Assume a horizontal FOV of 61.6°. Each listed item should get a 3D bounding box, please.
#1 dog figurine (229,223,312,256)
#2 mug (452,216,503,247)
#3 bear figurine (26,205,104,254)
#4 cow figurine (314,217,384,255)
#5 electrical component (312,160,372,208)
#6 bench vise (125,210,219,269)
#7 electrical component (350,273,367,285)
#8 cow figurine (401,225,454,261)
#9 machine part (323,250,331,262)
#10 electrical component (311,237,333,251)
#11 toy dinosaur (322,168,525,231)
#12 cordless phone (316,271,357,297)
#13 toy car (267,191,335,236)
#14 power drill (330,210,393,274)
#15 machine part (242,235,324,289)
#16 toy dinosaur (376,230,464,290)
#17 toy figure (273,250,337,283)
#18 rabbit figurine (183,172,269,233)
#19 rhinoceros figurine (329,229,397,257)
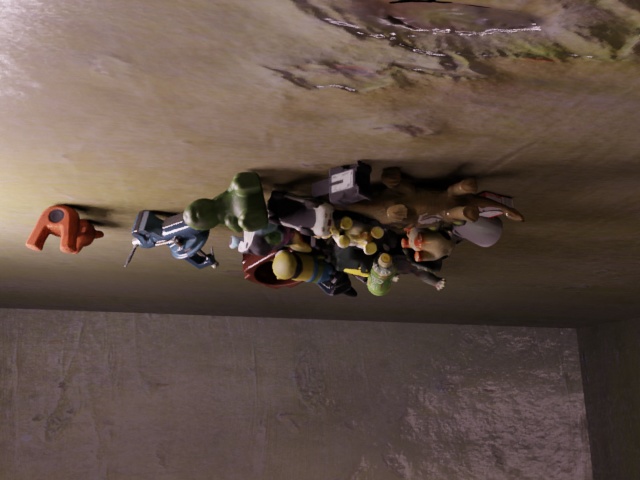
[{"bbox_3d":[-0.097,-0.016,1.313,0.219,0.108,0.192,5,-175,-31],"label":"dog figurine"},{"bbox_3d":[0.366,-0.036,1.300,0.107,0.081,0.110,23,161,-29],"label":"mug"},{"bbox_3d":[-0.637,-0.008,1.361,0.120,0.132,0.195,6,158,-3],"label":"bear figurine"},{"bbox_3d":[0.048,-0.022,1.197,0.167,0.068,0.098,15,-174,-19],"label":"cow figurine"},{"bbox_3d":[0.044,-0.105,1.064,0.119,0.075,0.047,-17,156,38],"label":"electrical component"},{"bbox_3d":[-0.360,0.013,1.387,0.224,0.129,0.240,-25,137,17],"label":"bench vise"},{"bbox_3d":[0.132,0.097,1.705,0.134,0.058,0.114,33,179,22],"label":"electrical component"},{"bbox_3d":[0.266,-0.007,1.304,0.127,0.085,0.195,3,-165,-10],"label":"cow figurine"},{"bbox_3d":[-0.024,0.066,1.673,0.243,0.079,0.079,-6,163,25],"label":"machine part"},{"bbox_3d":[-0.003,-0.004,1.443,0.094,0.063,0.021,16,159,-39],"label":"electrical component"},{"bbox_3d":[0.182,-0.070,1.134,0.472,0.105,0.198,8,171,15],"label":"toy dinosaur"},{"bbox_3d":[0.053,0.125,1.768,0.088,0.147,0.184,-49,149,7],"label":"cordless phone"},{"bbox_3d":[-0.047,-0.057,1.132,0.056,0.073,0.202,-1,-167,-41],"label":"toy car"},{"bbox_3d":[0.093,-0.002,1.333,0.232,0.086,0.207,3,148,10],"label":"power drill"},{"bbox_3d":[-0.105,0.054,1.531,0.201,0.087,0.201,-29,146,31],"label":"machine part"},{"bbox_3d":[0.234,0.052,1.557,0.192,0.131,0.405,35,155,-34],"label":"toy dinosaur"},{"bbox_3d":[-0.038,0.070,1.406,0.180,0.082,0.089,12,168,-27],"label":"toy figure"},{"bbox_3d":[-0.201,-0.072,1.131,0.170,0.121,0.159,-11,-174,-4],"label":"rabbit figurine"},{"bbox_3d":[0.121,0.006,1.476,0.190,0.073,0.112,-4,153,25],"label":"rhinoceros figurine"}]
